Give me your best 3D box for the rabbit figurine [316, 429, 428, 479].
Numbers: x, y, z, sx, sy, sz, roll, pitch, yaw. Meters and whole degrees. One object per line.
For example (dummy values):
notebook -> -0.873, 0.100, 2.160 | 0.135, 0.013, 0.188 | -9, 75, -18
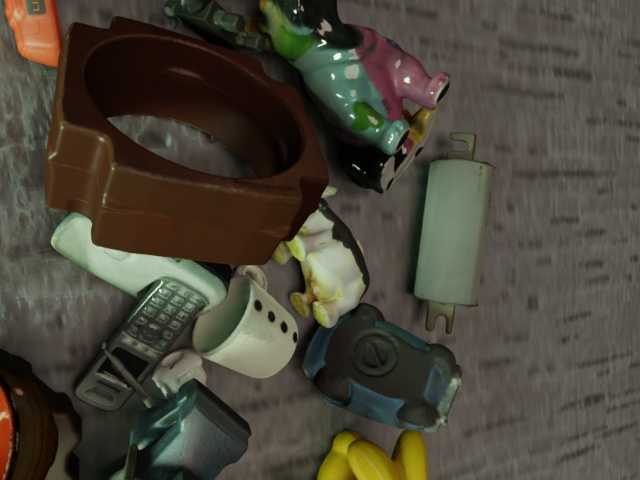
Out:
rabbit figurine -> 0.078, 0.279, 0.564 | 0.122, 0.173, 0.162 | -2, 98, -24

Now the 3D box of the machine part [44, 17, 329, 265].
machine part -> -0.107, -0.079, 0.434 | 0.201, 0.087, 0.201 | 9, 44, -30

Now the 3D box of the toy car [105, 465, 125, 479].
toy car -> -0.132, 0.295, 0.480 | 0.073, 0.056, 0.202 | -25, 74, -22

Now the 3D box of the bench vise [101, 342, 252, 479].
bench vise -> -0.159, 0.219, 0.394 | 0.240, 0.224, 0.128 | -42, 125, -2

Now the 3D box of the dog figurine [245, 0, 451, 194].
dog figurine -> 0.014, -0.166, 0.550 | 0.219, 0.191, 0.108 | 40, 75, 11

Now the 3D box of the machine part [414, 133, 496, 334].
machine part -> 0.161, -0.008, 0.646 | 0.079, 0.079, 0.243 | 9, 88, -29

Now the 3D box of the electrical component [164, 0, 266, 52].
electrical component -> -0.099, -0.200, 0.501 | 0.063, 0.094, 0.021 | 23, 90, -64

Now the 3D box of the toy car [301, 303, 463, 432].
toy car -> 0.067, 0.147, 0.585 | 0.109, 0.162, 0.102 | -61, 162, -28

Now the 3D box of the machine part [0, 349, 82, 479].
machine part -> -0.284, 0.179, 0.429 | 0.179, 0.056, 0.179 | -3, 96, -28

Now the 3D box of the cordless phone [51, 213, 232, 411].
cordless phone -> -0.182, 0.055, 0.472 | 0.146, 0.089, 0.184 | 36, 95, -26

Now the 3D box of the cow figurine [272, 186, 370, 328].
cow figurine -> 0.000, -0.003, 0.564 | 0.098, 0.068, 0.167 | -30, 110, -30
